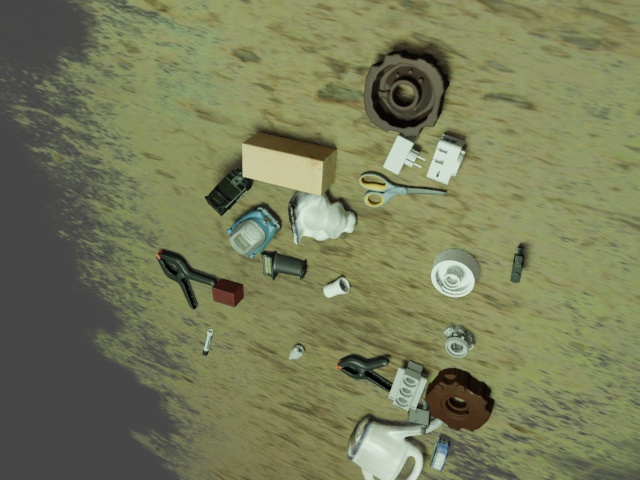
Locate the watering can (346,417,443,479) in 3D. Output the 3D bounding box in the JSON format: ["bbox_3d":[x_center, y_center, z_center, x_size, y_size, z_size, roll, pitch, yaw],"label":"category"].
[{"bbox_3d":[0.208,0.599,1.516,0.225,0.105,0.342,28,111,12],"label":"watering can"}]

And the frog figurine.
[{"bbox_3d":[0.004,-0.064,1.266,0.160,0.124,0.135,-10,108,-9],"label":"frog figurine"}]
